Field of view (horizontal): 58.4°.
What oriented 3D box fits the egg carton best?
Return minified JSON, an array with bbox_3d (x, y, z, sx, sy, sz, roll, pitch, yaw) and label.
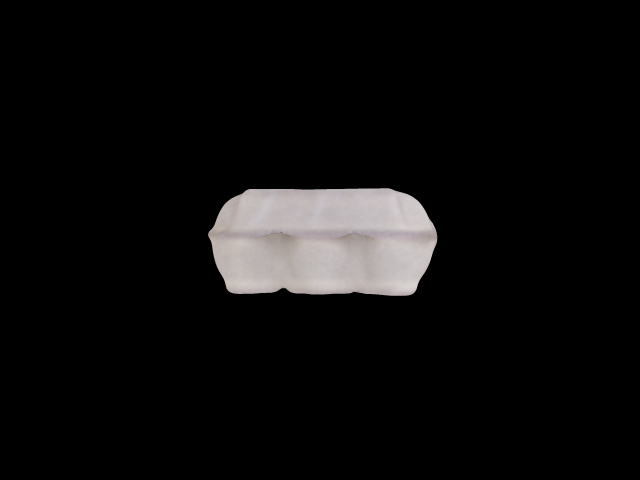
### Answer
[{"bbox_3d":[0.004,0.001,0.400,0.150,0.069,0.107,0,0,5],"label":"egg carton"}]
